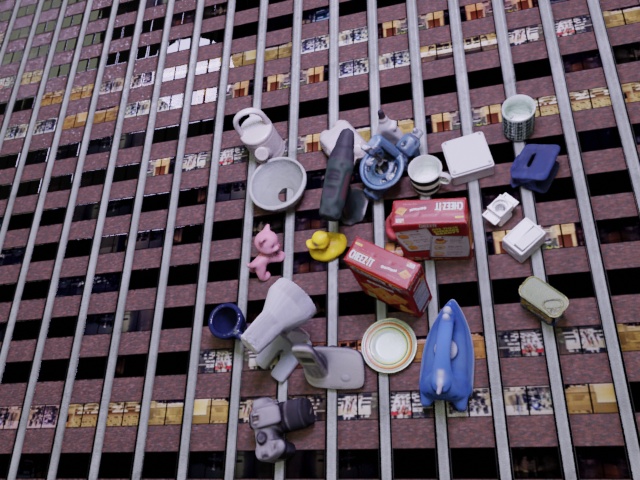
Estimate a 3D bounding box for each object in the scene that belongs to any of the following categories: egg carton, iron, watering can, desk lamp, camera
[{"bbox_3d":[0.066,-0.263,1.591,0.107,0.069,0.150,-37,61,-1],"label":"egg carton"},{"bbox_3d":[0.275,0.234,1.254,0.118,0.142,0.258,1,67,18],"label":"iron"},{"bbox_3d":[-0.172,-0.298,1.613,0.101,0.194,0.172,-40,61,-3],"label":"watering can"},{"bbox_3d":[-0.092,0.211,1.341,0.117,0.214,0.203,31,79,27],"label":"desk lamp"},{"bbox_3d":[-0.084,0.421,1.307,0.136,0.101,0.143,-17,62,10],"label":"camera"}]

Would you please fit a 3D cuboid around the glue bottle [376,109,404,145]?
[{"bbox_3d":[0.176,-0.289,1.508,0.078,0.173,0.037,-3,65,17],"label":"glue bottle"}]

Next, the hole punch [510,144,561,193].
[{"bbox_3d":[0.521,-0.181,1.394,0.100,0.091,0.109,22,75,25],"label":"hole punch"}]

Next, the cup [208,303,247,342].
[{"bbox_3d":[-0.213,0.223,1.443,0.117,0.095,0.092,38,82,28],"label":"cup"}]

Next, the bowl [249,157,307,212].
[{"bbox_3d":[-0.108,-0.143,1.589,0.167,0.075,0.167,-7,64,15],"label":"bowl"}]

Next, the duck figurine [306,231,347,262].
[{"bbox_3d":[0.014,0.005,1.475,0.104,0.086,0.077,-18,62,10],"label":"duck figurine"}]

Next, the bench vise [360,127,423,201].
[{"bbox_3d":[0.169,-0.224,1.454,0.121,0.220,0.207,22,74,25],"label":"bench vise"}]

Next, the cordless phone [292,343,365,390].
[{"bbox_3d":[0.019,0.276,1.292,0.147,0.185,0.094,-4,65,16],"label":"cordless phone"}]

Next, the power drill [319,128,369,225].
[{"bbox_3d":[0.063,-0.137,1.455,0.075,0.209,0.230,8,69,21],"label":"power drill"}]

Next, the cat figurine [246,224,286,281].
[{"bbox_3d":[-0.148,0.029,1.498,0.067,0.118,0.128,30,78,27],"label":"cat figurine"}]

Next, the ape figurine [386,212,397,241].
[{"bbox_3d":[0.195,-0.043,1.436,0.078,0.092,0.076,-28,61,4],"label":"ape figurine"}]
